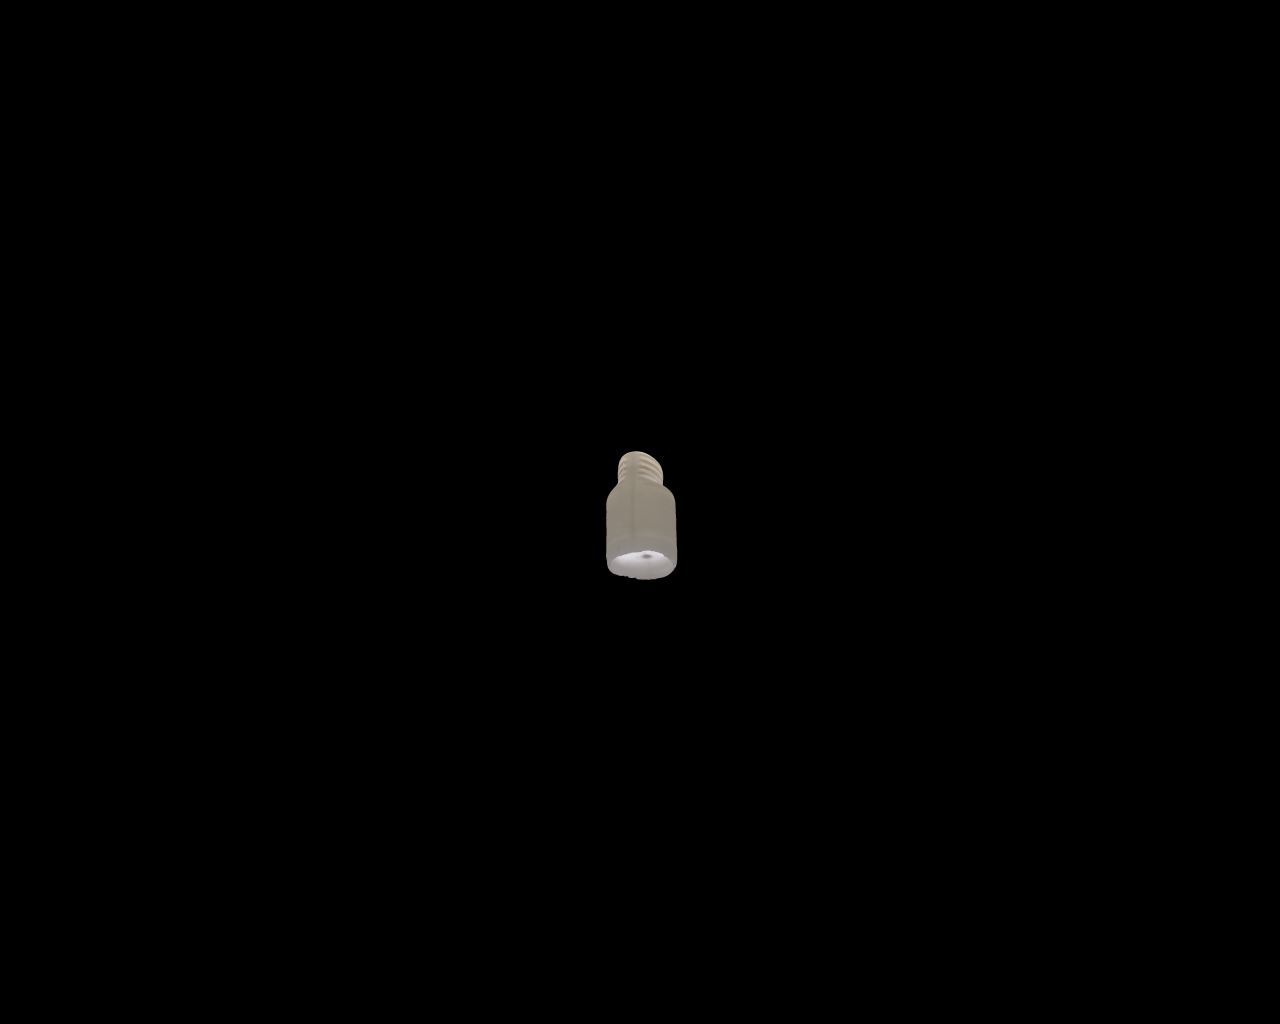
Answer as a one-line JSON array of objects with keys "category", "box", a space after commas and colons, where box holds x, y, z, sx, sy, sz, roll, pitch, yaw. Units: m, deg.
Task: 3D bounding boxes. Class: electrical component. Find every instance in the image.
[{"category": "electrical component", "box": [0.001, -0.003, 0.650, 0.043, 0.081, 0.043, 0, -27, 0]}]
